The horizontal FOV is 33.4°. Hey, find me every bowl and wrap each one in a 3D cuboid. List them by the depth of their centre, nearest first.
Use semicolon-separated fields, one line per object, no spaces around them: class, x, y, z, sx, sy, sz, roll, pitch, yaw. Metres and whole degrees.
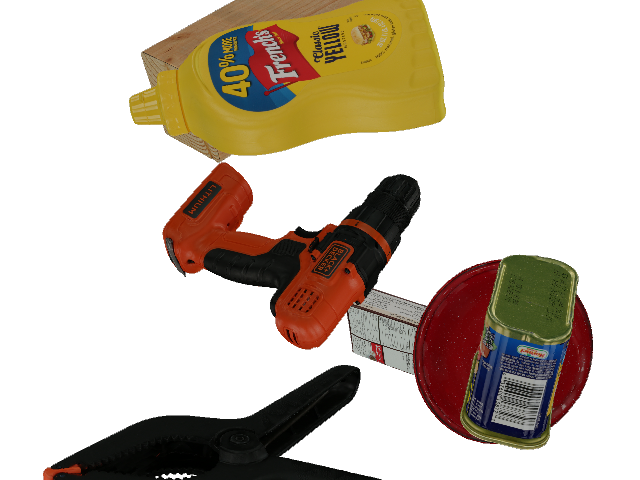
bowl;0.161;0.098;0.886;0.162;0.162;0.055;0;7;-10

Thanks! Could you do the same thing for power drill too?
power drill;-0.027;-0.008;0.919;0.188;0.184;0.057;19;-34;32

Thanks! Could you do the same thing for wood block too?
wood block;-0.049;-0.172;0.993;0.205;0.091;0.090;-35;44;-26

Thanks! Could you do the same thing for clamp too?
clamp;-0.042;0.117;0.578;0.209;0.036;0.165;-2;20;-13

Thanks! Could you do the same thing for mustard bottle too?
mustard bottle;-0.024;-0.099;0.665;0.191;0.096;0.058;-11;-37;2

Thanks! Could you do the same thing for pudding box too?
pudding box;0.088;0.107;1.246;0.114;0.090;0.039;16;46;25

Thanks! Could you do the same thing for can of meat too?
can of meat;0.129;0.068;0.683;0.057;0.084;0.102;13;31;10
